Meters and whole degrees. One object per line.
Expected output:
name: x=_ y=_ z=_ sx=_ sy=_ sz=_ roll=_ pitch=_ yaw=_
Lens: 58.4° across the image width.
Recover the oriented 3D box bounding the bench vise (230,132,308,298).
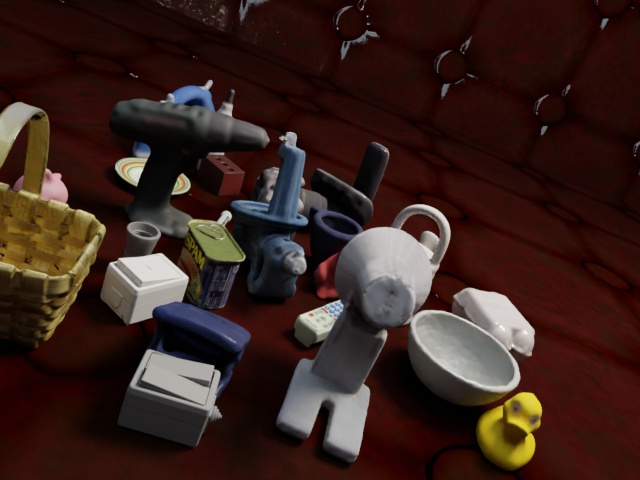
bench vise: x=-0.050 y=-0.036 z=0.854 sx=0.122 sy=0.220 sz=0.206 roll=-3 pitch=35 yaw=-45

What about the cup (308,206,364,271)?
cup: x=0.009 y=0.003 z=0.977 sx=0.092 sy=0.095 sz=0.117 roll=-4 pitch=36 yaw=-46

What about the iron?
iron: x=-0.292 y=-0.253 z=1.177 sx=0.118 sy=0.141 sz=0.259 roll=26 pitch=24 yaw=5

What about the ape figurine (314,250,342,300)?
ape figurine: x=0.036 y=0.048 z=0.915 sx=0.078 sy=0.092 sz=0.076 roll=25 pitch=24 yaw=4

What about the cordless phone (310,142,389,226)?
cordless phone: x=0.062 y=-0.131 z=1.188 sx=0.147 sy=0.185 sz=0.094 roll=32 pitch=26 yaw=18

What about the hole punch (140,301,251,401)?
hole punch: x=-0.136 y=0.107 z=0.646 sx=0.108 sy=0.091 sz=0.101 roll=23 pitch=24 yaw=0

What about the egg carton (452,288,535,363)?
egg carton: x=0.292 y=0.144 z=0.971 sx=0.107 sy=0.069 sz=0.150 roll=12 pitch=27 yaw=-24

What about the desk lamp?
desk lamp: x=0.052 y=0.104 z=0.668 sx=0.118 sy=0.213 sz=0.203 roll=23 pitch=24 yaw=0

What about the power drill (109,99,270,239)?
power drill: x=-0.214 y=-0.113 z=0.881 sx=0.230 sy=0.208 sz=0.075 roll=20 pitch=25 yaw=-8

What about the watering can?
watering can: x=0.140 y=0.030 z=0.919 sx=0.101 sy=0.194 sz=0.173 roll=24 pitch=24 yaw=1

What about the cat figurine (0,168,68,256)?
cat figurine: x=-0.368 y=-0.040 z=0.708 sx=0.067 sy=0.118 sz=0.128 roll=32 pitch=26 yaw=19

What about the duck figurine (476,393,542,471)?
duck figurine: x=0.252 y=0.233 z=0.736 sx=0.077 sy=0.086 sz=0.105 roll=30 pitch=25 yaw=16

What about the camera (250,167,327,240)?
camera: x=-0.051 y=-0.068 z=1.062 sx=0.137 sy=0.101 sz=0.143 roll=13 pitch=26 yaw=-22

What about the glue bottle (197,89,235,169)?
glue bottle: x=-0.202 y=-0.222 z=1.154 sx=0.037 sy=0.173 sz=0.078 roll=22 pitch=24 yaw=-3

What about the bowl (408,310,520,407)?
bowl: x=0.189 y=0.178 z=0.807 sx=0.167 sy=0.075 sz=0.167 roll=19 pitch=25 yaw=-9
